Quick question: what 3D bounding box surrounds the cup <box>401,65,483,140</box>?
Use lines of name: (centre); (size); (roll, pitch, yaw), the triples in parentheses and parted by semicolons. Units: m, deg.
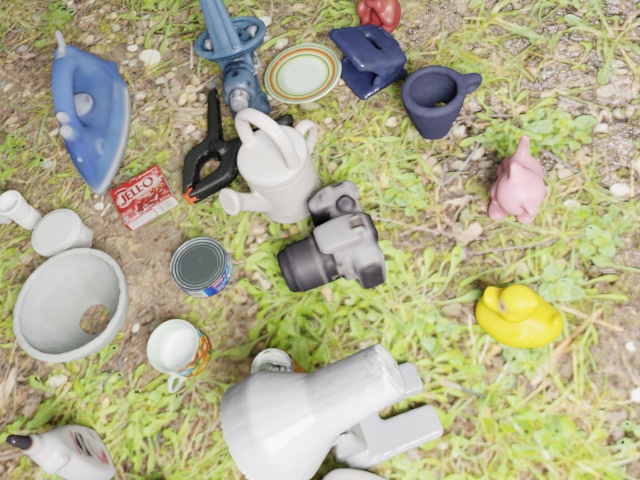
cup: (0.180, -0.198, 0.842); (0.117, 0.095, 0.091); (-20, 62, 2)

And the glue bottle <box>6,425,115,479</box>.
glue bottle: (-0.309, 0.249, 0.677); (0.037, 0.173, 0.078); (-41, 63, -9)

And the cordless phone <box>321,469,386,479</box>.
cordless phone: (0.022, 0.306, 0.574); (0.094, 0.185, 0.147); (0, 64, 12)

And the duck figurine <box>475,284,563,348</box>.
duck figurine: (0.243, 0.085, 0.694); (0.104, 0.086, 0.077); (17, 69, 19)

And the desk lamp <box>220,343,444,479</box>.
desk lamp: (0.020, 0.184, 0.618); (0.203, 0.214, 0.117); (-24, 62, 0)

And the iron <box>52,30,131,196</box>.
iron: (-0.395, -0.214, 0.943); (0.118, 0.142, 0.258); (-15, 62, 4)

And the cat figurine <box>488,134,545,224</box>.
cat figurine: (0.262, -0.077, 0.752); (0.067, 0.118, 0.128); (9, 66, 16)

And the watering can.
watering can: (-0.065, -0.103, 0.789); (0.100, 0.194, 0.173); (11, 67, 17)

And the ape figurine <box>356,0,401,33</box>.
ape figurine: (0.099, -0.391, 0.956); (0.076, 0.092, 0.077); (-27, 62, -2)

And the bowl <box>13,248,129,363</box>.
bowl: (-0.338, 0.100, 0.814); (0.167, 0.075, 0.167); (-5, 63, 10)

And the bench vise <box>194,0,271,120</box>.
bench vise: (-0.131, -0.306, 0.889); (0.121, 0.220, 0.207); (-29, 62, -3)

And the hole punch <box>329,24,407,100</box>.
hole punch: (0.078, -0.301, 0.916); (0.101, 0.091, 0.108); (-32, 62, -5)

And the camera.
camera: (0.007, 0.003, 0.775); (0.137, 0.101, 0.143); (-21, 62, 1)
